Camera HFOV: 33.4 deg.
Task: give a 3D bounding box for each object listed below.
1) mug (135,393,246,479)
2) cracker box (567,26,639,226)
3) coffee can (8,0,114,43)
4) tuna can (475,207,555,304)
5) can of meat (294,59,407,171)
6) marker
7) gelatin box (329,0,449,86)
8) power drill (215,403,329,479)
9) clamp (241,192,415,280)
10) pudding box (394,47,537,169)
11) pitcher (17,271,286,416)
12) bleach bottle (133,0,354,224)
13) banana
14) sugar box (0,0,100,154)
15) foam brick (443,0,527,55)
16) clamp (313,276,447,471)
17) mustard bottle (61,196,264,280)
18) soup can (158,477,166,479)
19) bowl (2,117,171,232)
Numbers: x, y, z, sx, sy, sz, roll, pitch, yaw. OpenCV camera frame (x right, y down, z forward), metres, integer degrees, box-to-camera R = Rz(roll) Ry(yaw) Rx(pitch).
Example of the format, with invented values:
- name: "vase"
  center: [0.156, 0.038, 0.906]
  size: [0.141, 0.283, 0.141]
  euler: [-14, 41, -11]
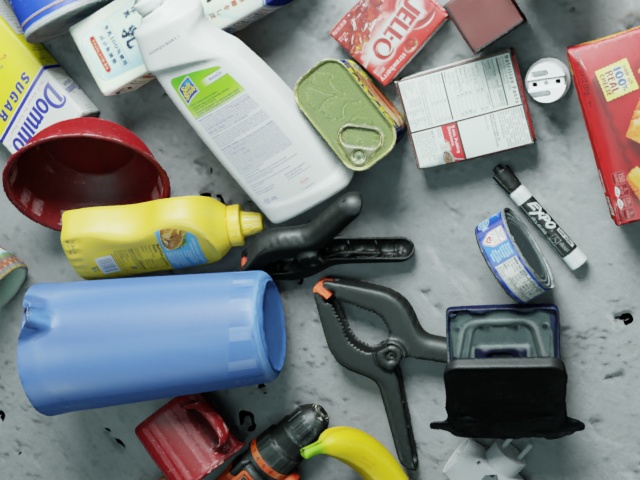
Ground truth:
- name: "mug"
  center: [-0.131, 0.199, 1.090]
  size: [0.081, 0.093, 0.117]
  euler: [54, 143, 4]
- name: "cracker box"
  center: [0.337, -0.118, 0.914]
  size: [0.214, 0.072, 0.164]
  euler: [-15, 99, 16]
- name: "coffee can"
  center: [-0.263, -0.273, 1.018]
  size: [0.103, 0.102, 0.140]
  euler: [-23, 95, 18]
- name: "tuna can"
  center: [0.178, 0.015, 0.977]
  size: [0.034, 0.086, 0.086]
  euler: [-32, 93, 21]
- name: "can of meat"
  center: [0.031, -0.119, 0.986]
  size: [0.057, 0.083, 0.102]
  euler: [-39, 91, 18]
- name: "marker"
  center: [0.204, -0.023, 0.997]
  size: [0.020, 0.020, 0.121]
  euler: [-41, 90, 19]
- name: "gelatin box"
  center: [0.065, -0.200, 0.987]
  size: [0.073, 0.030, 0.089]
  euler: [44, 109, 2]
- name: "power drill"
  center: [-0.012, 0.281, 1.102]
  size: [0.187, 0.057, 0.185]
  euler: [47, 111, 4]
- name: "clamp"
  center: [-0.007, 0.001, 1.017]
  size: [0.172, 0.039, 0.120]
  euler: [-13, 143, 17]
- name: "pudding box"
  center: [0.134, -0.120, 0.984]
  size: [0.114, 0.039, 0.090]
  euler: [-13, 98, 15]
- name: "pitcher"
  center: [-0.159, 0.100, 1.049]
  size: [0.243, 0.149, 0.145]
  euler: [-6, 105, 11]
- name: "bleach bottle"
  center: [-0.077, -0.133, 0.971]
  size: [0.103, 0.068, 0.250]
  euler: [-29, 118, 20]
- name: "banana"
  center: [0.056, 0.247, 1.069]
  size: [0.197, 0.037, 0.069]
  euler: [48, 69, -20]
- name: "sugar box"
  center: [-0.318, -0.165, 1.087]
  size: [0.093, 0.048, 0.176]
  euler: [-42, 89, 18]
- name: "foam brick"
  center: [0.147, -0.200, 0.942]
  size: [0.051, 0.078, 0.053]
  euler: [-33, 94, 18]
- name: "clamp"
  center: [0.070, 0.120, 1.053]
  size: [0.210, 0.036, 0.165]
  euler: [36, 107, 2]
- name: "mustard bottle"
  center: [-0.150, -0.005, 1.053]
  size: [0.191, 0.096, 0.058]
  euler: [-7, 59, 6]
- name: "soup can"
  center: [-0.181, 0.298, 1.142]
  size: [0.102, 0.068, 0.068]
  euler: [-30, 94, 19]
- name: "bowl"
  center: [-0.228, -0.071, 1.054]
  size: [0.162, 0.055, 0.162]
  euler: [-2, 145, -2]
